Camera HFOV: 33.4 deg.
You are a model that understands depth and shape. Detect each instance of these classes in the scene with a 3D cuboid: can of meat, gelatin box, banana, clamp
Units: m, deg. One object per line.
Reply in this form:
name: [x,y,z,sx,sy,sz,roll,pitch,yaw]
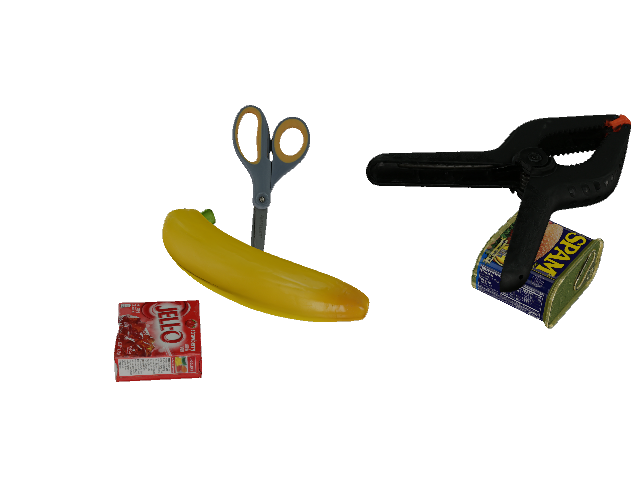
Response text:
can of meat: [0.202,0.023,0.996,0.084,0.057,0.101,27,46,28]
gelatin box: [-0.140,0.085,0.930,0.073,0.030,0.089,-2,29,-6]
banana: [-0.052,0.012,0.705,0.069,0.037,0.198,-19,31,-32]
clamp: [0.162,-0.042,0.805,0.209,0.036,0.165,-20,46,-20]

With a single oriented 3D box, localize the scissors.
scissors: [-0.048,-0.054,1.180,0.096,0.202,0.016,-10,-8,-12]
